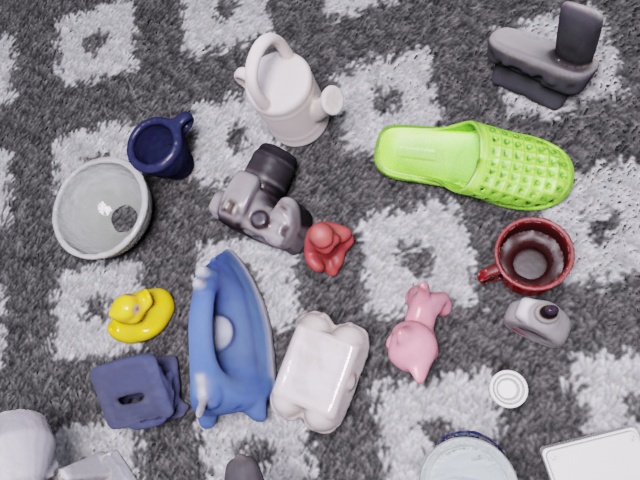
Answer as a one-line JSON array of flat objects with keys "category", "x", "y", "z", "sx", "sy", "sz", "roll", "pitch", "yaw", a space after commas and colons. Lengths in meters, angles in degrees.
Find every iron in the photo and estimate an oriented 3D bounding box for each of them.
[{"category": "iron", "x": -0.142, "y": 0.121, "z": 0.780, "sx": 0.118, "sy": 0.142, "sz": 0.258, "roll": -12, "pitch": 73, "yaw": 11}]

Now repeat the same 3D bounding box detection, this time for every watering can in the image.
[{"category": "watering can", "x": -0.048, "y": -0.218, "z": 0.819, "sx": 0.172, "sy": 0.194, "sz": 0.101, "roll": 0, "pitch": 75, "yaw": 15}]

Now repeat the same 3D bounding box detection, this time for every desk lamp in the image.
[{"category": "desk lamp", "x": -0.343, "y": 0.324, "z": 0.738, "sx": 0.118, "sy": 0.214, "sz": 0.203, "roll": -46, "pitch": 69, "yaw": -1}]

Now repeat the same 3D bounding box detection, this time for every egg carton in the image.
[{"category": "egg carton", "x": 0.001, "y": 0.176, "z": 0.767, "sx": 0.107, "sy": 0.069, "sz": 0.150, "roll": 17, "pitch": 80, "yaw": 18}]

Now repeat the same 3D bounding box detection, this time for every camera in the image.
[{"category": "camera", "x": -0.077, "y": -0.068, "z": 0.836, "sx": 0.143, "sy": 0.101, "sz": 0.137, "roll": 23, "pitch": 82, "yaw": 19}]

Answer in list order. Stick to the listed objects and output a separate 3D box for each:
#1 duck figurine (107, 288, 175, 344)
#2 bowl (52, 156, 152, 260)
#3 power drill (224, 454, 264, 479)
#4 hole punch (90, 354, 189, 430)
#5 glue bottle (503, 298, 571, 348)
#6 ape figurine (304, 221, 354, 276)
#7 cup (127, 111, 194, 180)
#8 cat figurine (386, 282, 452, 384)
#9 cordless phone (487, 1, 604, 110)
[{"category": "duck figurine", "x": -0.278, "y": 0.108, "z": 0.848, "sx": 0.104, "sy": 0.086, "sz": 0.077, "roll": -35, "pitch": 70, "yaw": 3}, {"category": "bowl", "x": -0.330, "y": -0.043, "z": 0.908, "sx": 0.167, "sy": 0.075, "sz": 0.167, "roll": -4, "pitch": 75, "yaw": 13}, {"category": "power drill", "x": -0.052, "y": 0.358, "z": 0.657, "sx": 0.075, "sy": 0.209, "sz": 0.229, "roll": -11, "pitch": 73, "yaw": 12}, {"category": "hole punch", "x": -0.256, "y": 0.216, "z": 0.811, "sx": 0.108, "sy": 0.091, "sz": 0.101, "roll": -16, "pitch": 72, "yaw": 10}, {"category": "glue bottle", "x": 0.258, "y": 0.092, "z": 0.669, "sx": 0.078, "sy": 0.173, "sz": 0.037, "roll": 21, "pitch": 81, "yaw": 19}, {"category": "ape figurine", "x": 0.007, "y": 0.003, "z": 0.800, "sx": 0.077, "sy": 0.092, "sz": 0.076, "roll": -26, "pitch": 70, "yaw": 7}, {"category": "cup", "x": -0.230, "y": -0.143, "z": 0.898, "sx": 0.118, "sy": 0.095, "sz": 0.091, "roll": -45, "pitch": 69, "yaw": 0}, {"category": "cat figurine", "x": 0.122, "y": 0.114, "z": 0.727, "sx": 0.067, "sy": 0.118, "sz": 0.128, "roll": 12, "pitch": 79, "yaw": 17}, {"category": "cordless phone", "x": 0.295, "y": -0.265, "z": 0.748, "sx": 0.147, "sy": 0.185, "sz": 0.094, "roll": 26, "pitch": 83, "yaw": 19}]
